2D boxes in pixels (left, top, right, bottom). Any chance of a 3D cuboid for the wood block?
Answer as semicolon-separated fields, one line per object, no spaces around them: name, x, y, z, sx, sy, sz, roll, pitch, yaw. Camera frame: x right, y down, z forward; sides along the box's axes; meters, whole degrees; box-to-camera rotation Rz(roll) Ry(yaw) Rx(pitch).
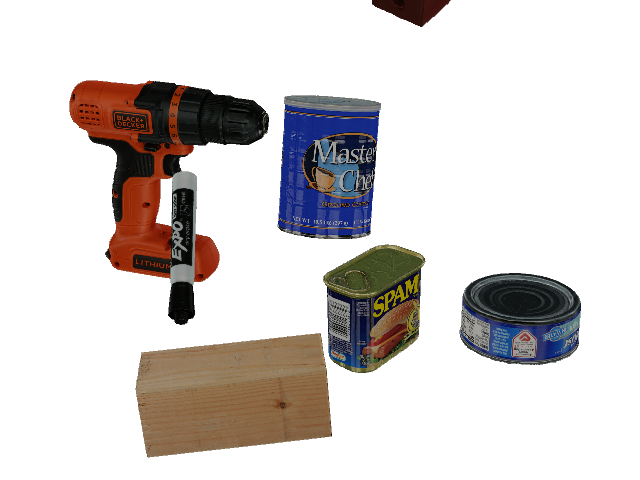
wood block;-0.096;0.173;1.198;0.206;0.091;0.090;-6;23;-2

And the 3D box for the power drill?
power drill;-0.135;-0.056;0.986;0.184;0.188;0.057;9;30;14

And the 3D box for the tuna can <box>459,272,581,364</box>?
tuna can;0.145;0.055;0.772;0.086;0.034;0.086;0;22;0

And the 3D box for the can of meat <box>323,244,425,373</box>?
can of meat;0.050;0.063;0.981;0.058;0.084;0.101;19;32;36

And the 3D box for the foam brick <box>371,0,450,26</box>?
foam brick;0.078;-0.226;0.876;0.053;0.051;0.078;29;-33;22

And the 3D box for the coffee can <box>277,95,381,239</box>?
coffee can;0.008;-0.080;1.140;0.103;0.140;0.103;4;12;-1

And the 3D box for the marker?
marker;-0.099;0.005;0.773;0.020;0.121;0.020;-2;-30;-1
